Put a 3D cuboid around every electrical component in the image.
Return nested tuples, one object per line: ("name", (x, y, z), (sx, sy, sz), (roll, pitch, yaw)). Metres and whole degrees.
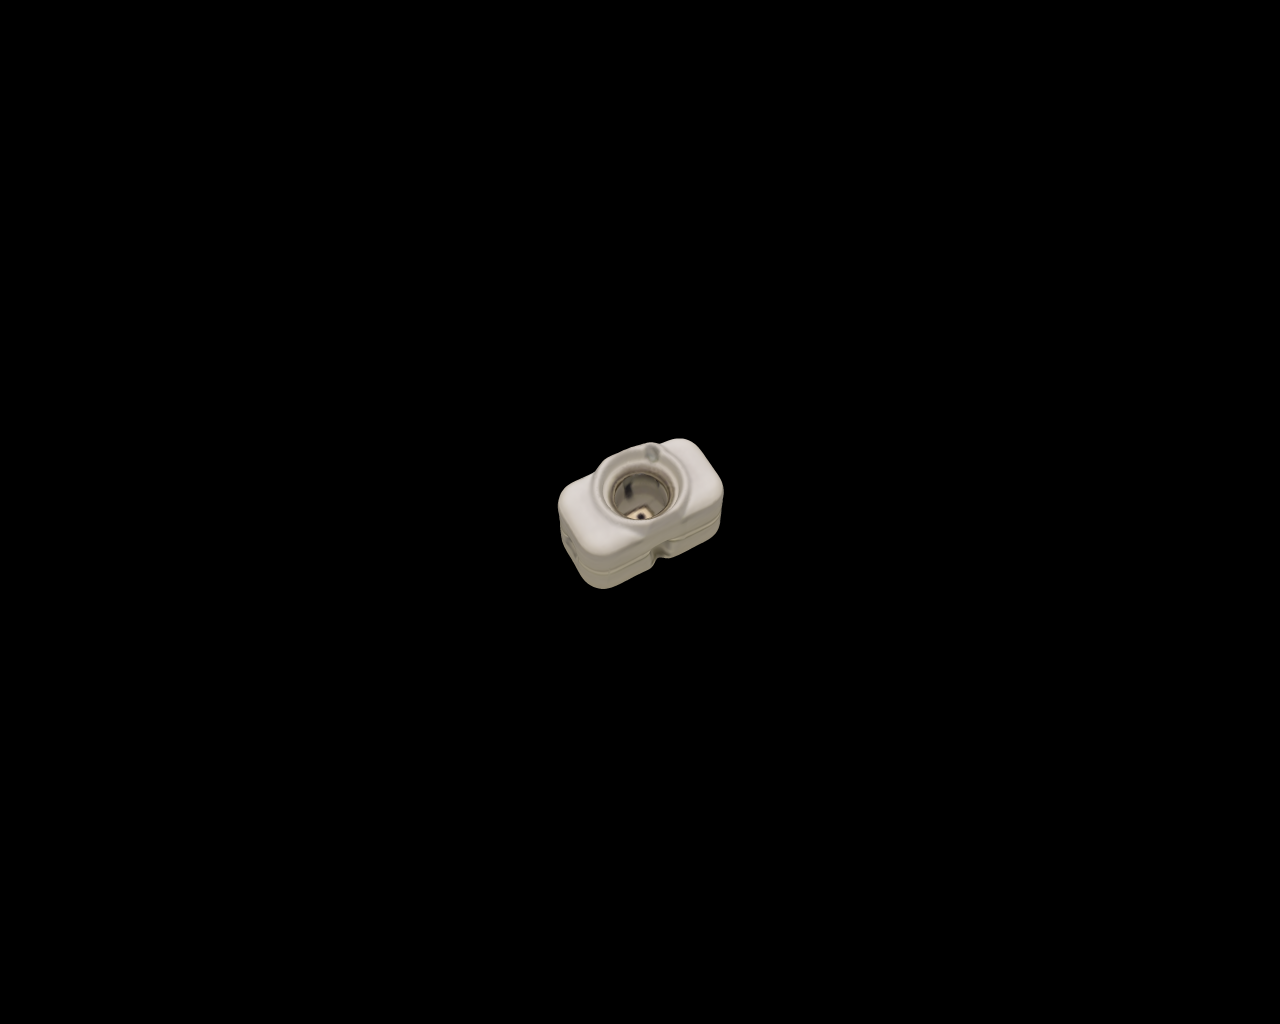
("electrical component", (0.001, -0.003, 0.650), (0.095, 0.054, 0.059), (-25, -27, -14))
